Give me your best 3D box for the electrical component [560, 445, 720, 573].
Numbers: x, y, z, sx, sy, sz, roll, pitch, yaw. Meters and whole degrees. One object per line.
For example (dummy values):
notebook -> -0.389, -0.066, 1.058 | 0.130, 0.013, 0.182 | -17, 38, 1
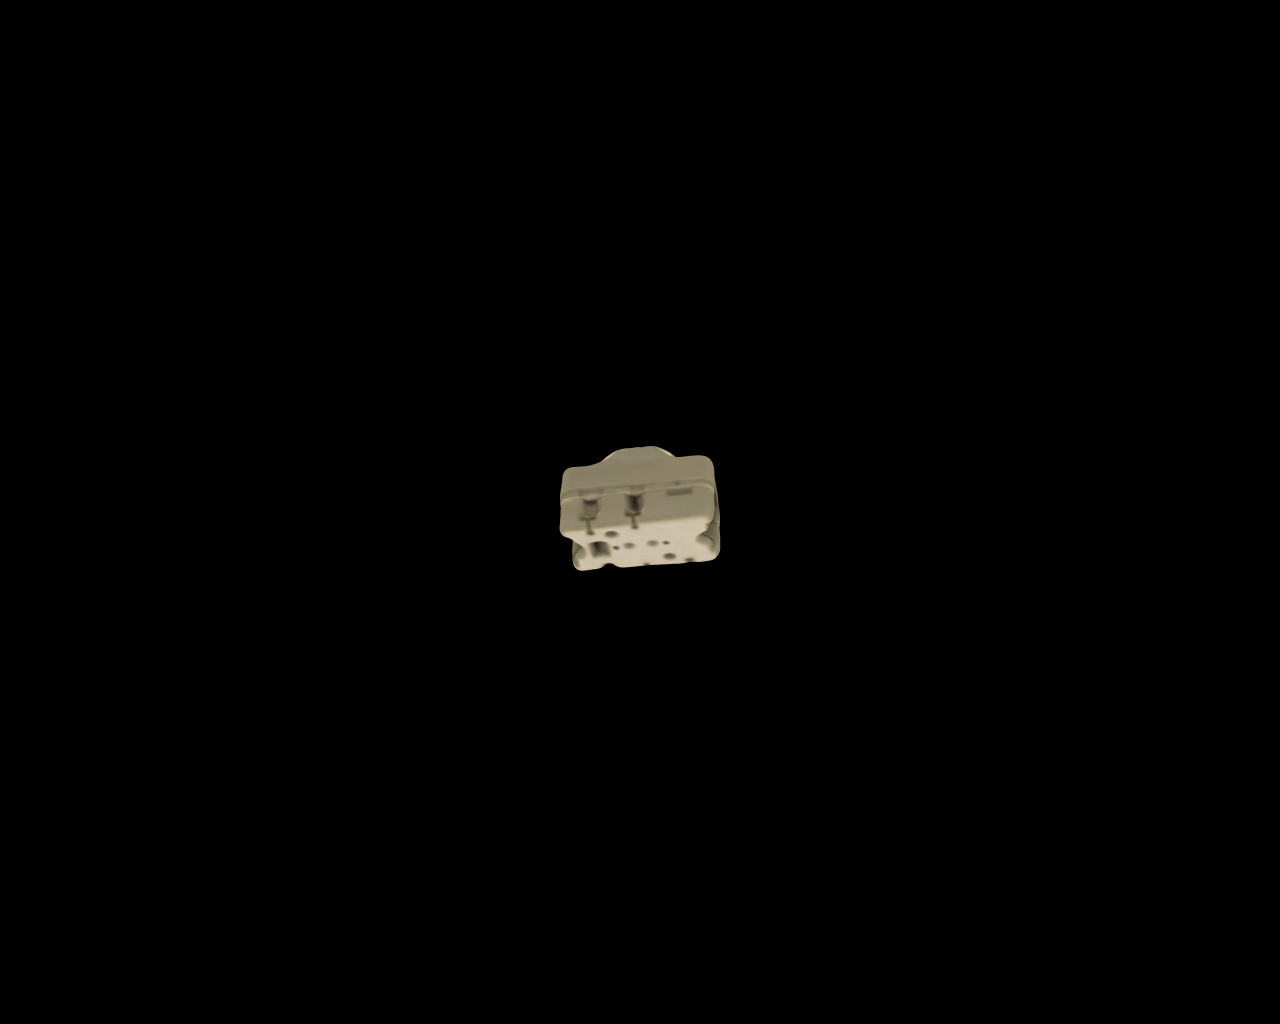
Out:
electrical component -> 0.001, -0.003, 0.650 | 0.089, 0.056, 0.050 | -5, -36, 7
